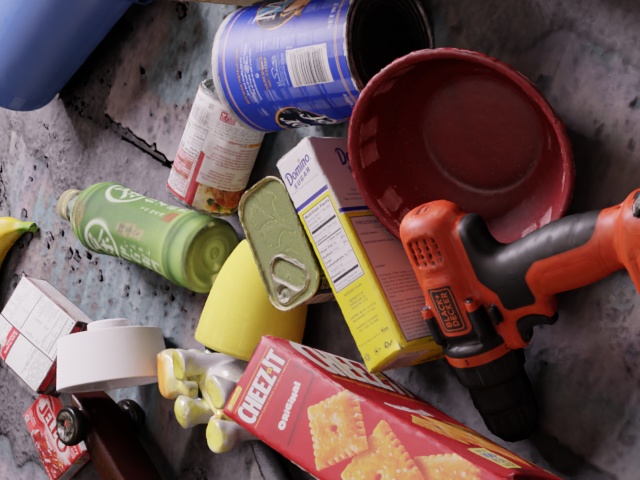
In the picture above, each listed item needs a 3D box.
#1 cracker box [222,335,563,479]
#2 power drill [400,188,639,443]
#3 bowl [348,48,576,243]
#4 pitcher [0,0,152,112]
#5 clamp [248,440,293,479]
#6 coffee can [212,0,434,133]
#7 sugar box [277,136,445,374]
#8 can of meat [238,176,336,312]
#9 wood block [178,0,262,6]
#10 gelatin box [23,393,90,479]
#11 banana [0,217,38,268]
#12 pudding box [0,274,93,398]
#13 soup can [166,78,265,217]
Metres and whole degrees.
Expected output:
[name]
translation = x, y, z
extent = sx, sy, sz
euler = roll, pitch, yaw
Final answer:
[cracker box]
translation = 0.065, 0.149, 0.732
extent = 0.214, 0.164, 0.072
euler = 28, 91, 38
[power drill]
translation = 0.158, 0.047, 0.695
extent = 0.188, 0.057, 0.184
euler = -14, 109, 36
[bowl]
translation = 0.103, -0.063, 0.737
extent = 0.162, 0.055, 0.162
euler = 14, 123, 23
[pitcher]
translation = -0.264, -0.243, 1.038
extent = 0.243, 0.144, 0.149
euler = -41, 37, 40
[clamp]
translation = -0.021, 0.245, 0.889
extent = 0.210, 0.036, 0.164
euler = 12, 72, 30
[coffee can]
translation = 0.001, -0.138, 0.816
extent = 0.141, 0.102, 0.103
euler = -1, 92, 43
[sugar box]
translation = 0.042, 0.007, 0.796
extent = 0.048, 0.093, 0.176
euler = -41, 66, 36
[can of meat]
translation = -0.005, 0.001, 0.845
extent = 0.058, 0.083, 0.102
euler = -34, 70, 39
[wood block]
translation = -0.055, -0.240, 0.823
extent = 0.206, 0.090, 0.091
euler = 10, 100, 63
[gelatin box]
translation = -0.279, 0.206, 1.149
extent = 0.073, 0.030, 0.089
euler = -45, 64, 35
[banana]
translation = -0.381, 0.046, 1.226
extent = 0.070, 0.037, 0.198
euler = 43, 120, 33
[pudding box]
translation = -0.297, 0.101, 1.136
extent = 0.114, 0.039, 0.090
euler = 33, 93, 34
[soup can]
translation = -0.087, -0.080, 0.925
extent = 0.069, 0.068, 0.102
euler = 38, 117, 34
